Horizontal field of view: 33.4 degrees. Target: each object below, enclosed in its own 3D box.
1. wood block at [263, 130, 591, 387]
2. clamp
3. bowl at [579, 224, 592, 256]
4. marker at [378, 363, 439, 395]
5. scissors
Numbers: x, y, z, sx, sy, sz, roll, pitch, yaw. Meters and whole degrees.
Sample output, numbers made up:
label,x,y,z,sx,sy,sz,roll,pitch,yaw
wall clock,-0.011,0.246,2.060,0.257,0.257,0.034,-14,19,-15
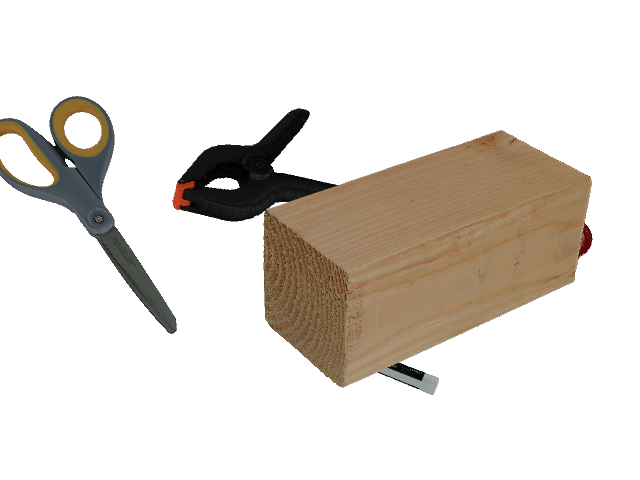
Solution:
label,x,y,z,sx,sy,sz,roll,pitch,yaw
wood block,0.072,0.006,0.714,0.205,0.090,0.091,-20,37,-31
clamp,-0.058,-0.068,0.986,0.171,0.120,0.039,-7,-39,-23
bowl,0.215,0.013,1.177,0.162,0.055,0.162,-1,28,0
marker,0.062,0.127,1.091,0.121,0.020,0.020,21,4,11
scissors,-0.144,-0.029,0.739,0.202,0.096,0.016,38,-25,13
